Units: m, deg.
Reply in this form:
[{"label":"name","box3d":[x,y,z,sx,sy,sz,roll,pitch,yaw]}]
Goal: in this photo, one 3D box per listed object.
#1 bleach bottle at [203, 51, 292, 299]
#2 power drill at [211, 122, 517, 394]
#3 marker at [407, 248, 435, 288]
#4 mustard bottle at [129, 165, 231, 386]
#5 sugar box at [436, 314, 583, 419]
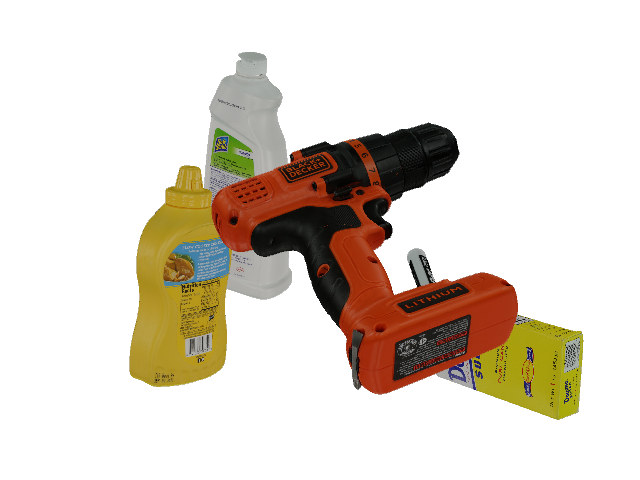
[{"label":"bleach bottle","box3d":[-0.072,-0.069,1.115,0.103,0.251,0.068,18,28,24]},{"label":"power drill","box3d":[0.044,0.001,0.688,0.184,0.057,0.188,-21,45,-17]},{"label":"marker","box3d":[0.099,0.041,1.003,0.020,0.020,0.121,0,25,-4]},{"label":"mustard bottle","box3d":[-0.122,0.029,0.952,0.058,0.192,0.096,16,17,40]},{"label":"sugar box","box3d":[0.207,0.129,1.193,0.048,0.093,0.177,-10,16,-43]}]
